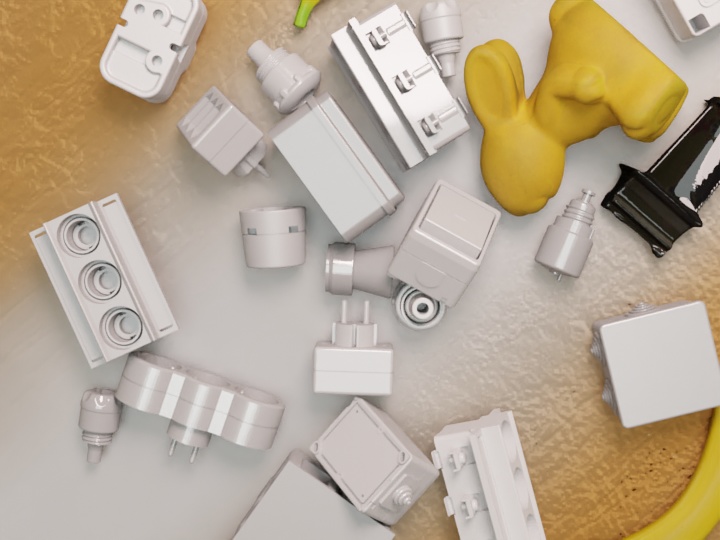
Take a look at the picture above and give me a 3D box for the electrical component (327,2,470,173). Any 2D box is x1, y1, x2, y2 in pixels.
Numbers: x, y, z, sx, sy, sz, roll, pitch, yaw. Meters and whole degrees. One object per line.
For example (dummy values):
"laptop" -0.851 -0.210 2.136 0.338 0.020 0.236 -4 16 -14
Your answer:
"electrical component" 0.033 -0.149 0.873 0.063 0.079 0.121 -32 92 -4

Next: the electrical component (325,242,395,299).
"electrical component" 0.000 0.000 0.897 0.055 0.045 0.045 4 93 1

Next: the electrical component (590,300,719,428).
"electrical component" 0.247 0.076 0.897 0.100 0.048 0.099 -14 93 1

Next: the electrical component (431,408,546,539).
"electrical component" 0.107 0.186 0.896 0.063 0.079 0.121 -14 93 23

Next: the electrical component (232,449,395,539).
"electrical component" -0.068 0.258 0.905 0.105 0.060 0.186 35 93 -1

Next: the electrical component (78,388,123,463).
"electrical component" -0.222 0.133 0.912 0.035 0.035 0.061 9 96 0

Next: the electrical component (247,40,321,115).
"electrical component" -0.066 -0.163 0.890 0.062 0.048 0.048 45 93 5

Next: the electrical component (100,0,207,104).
"electrical component" -0.167 -0.188 0.881 0.054 0.059 0.095 26 93 -1

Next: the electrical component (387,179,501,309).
"electrical component" 0.072 -0.028 0.872 0.062 0.096 0.061 29 131 0

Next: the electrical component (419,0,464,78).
"electrical component" 0.069 -0.191 0.891 0.035 0.035 0.061 -9 95 1

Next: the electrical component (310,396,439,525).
"electrical component" 0.018 0.162 0.881 0.061 0.061 0.096 -48 50 3

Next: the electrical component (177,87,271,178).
"electrical component" -0.103 -0.103 0.887 0.047 0.065 0.077 -46 121 3

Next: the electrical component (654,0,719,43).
"electrical component" 0.284 -0.258 0.866 0.109 0.056 0.108 -30 95 6

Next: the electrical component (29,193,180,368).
"electrical component" -0.208 0.008 0.889 0.079 0.063 0.121 -24 92 2

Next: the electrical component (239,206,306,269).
"electrical component" -0.071 -0.027 0.892 0.055 0.055 0.047 -3 97 1

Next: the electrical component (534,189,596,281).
"electrical component" 0.176 -0.029 0.896 0.040 0.040 0.078 22 93 -1

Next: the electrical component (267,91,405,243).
"electrical component" -0.017 -0.084 0.876 0.057 0.078 0.113 -36 92 5

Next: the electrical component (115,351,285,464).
"electrical component" -0.139 0.125 0.902 0.138 0.052 0.073 19 93 0

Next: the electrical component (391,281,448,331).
"electrical component" 0.051 0.029 0.890 0.048 0.062 0.048 0 93 1

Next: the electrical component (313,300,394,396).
"electrical component" -0.005 0.063 0.899 0.066 0.047 0.076 2 93 0
